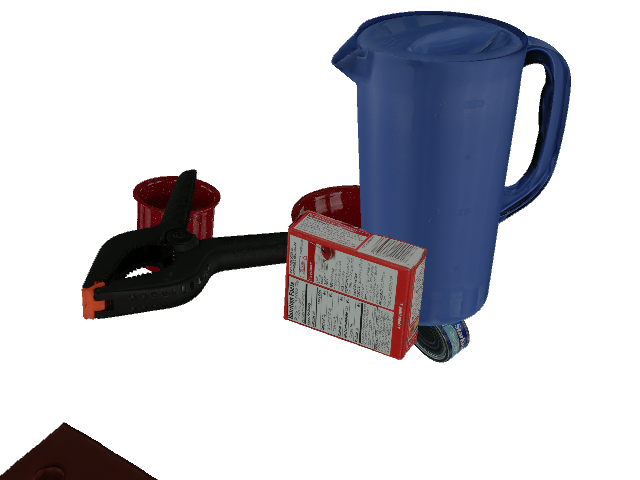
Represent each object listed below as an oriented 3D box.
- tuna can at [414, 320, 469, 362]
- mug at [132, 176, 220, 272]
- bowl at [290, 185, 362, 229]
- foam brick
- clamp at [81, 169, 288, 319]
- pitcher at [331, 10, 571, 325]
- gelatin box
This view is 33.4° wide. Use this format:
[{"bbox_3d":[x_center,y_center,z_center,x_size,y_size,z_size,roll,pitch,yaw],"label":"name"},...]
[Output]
[{"bbox_3d":[0.133,0.101,1.261,0.033,0.086,0.086,-35,16,-24],"label":"tuna can"},{"bbox_3d":[-0.161,-0.020,1.162,0.093,0.081,0.117,-5,29,-21],"label":"mug"},{"bbox_3d":[0.049,0.001,1.079,0.162,0.055,0.162,4,28,-2],"label":"bowl"},{"bbox_3d":[-0.096,0.126,0.450,0.078,0.051,0.052,23,45,29],"label":"foam brick"},{"bbox_3d":[-0.122,0.004,0.891,0.165,0.036,0.209,30,41,35],"label":"clamp"},{"bbox_3d":[0.102,-0.057,0.870,0.149,0.243,0.144,20,34,32],"label":"pitcher"},{"bbox_3d":[0.021,0.028,0.686,0.089,0.073,0.030,18,37,22],"label":"gelatin box"}]
